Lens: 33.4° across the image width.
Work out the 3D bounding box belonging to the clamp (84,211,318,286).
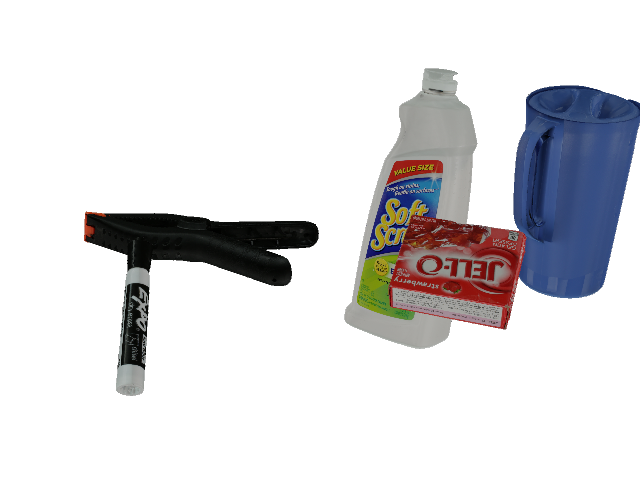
[{"bbox_3d":[-0.108,0.002,0.935,0.210,0.036,0.164,5,12,0],"label":"clamp"}]

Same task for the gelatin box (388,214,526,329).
[{"bbox_3d":[0.101,0.021,0.787,0.089,0.073,0.030,10,-40,14],"label":"gelatin box"}]

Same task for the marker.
[{"bbox_3d":[-0.130,0.050,0.751,0.020,0.121,0.020,-1,-33,-1],"label":"marker"}]

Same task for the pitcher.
[{"bbox_3d":[0.295,-0.054,1.281,0.149,0.243,0.145,2,26,1],"label":"pitcher"}]

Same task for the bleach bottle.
[{"bbox_3d":[0.087,-0.033,0.983,0.103,0.251,0.067,18,20,34],"label":"bleach bottle"}]
